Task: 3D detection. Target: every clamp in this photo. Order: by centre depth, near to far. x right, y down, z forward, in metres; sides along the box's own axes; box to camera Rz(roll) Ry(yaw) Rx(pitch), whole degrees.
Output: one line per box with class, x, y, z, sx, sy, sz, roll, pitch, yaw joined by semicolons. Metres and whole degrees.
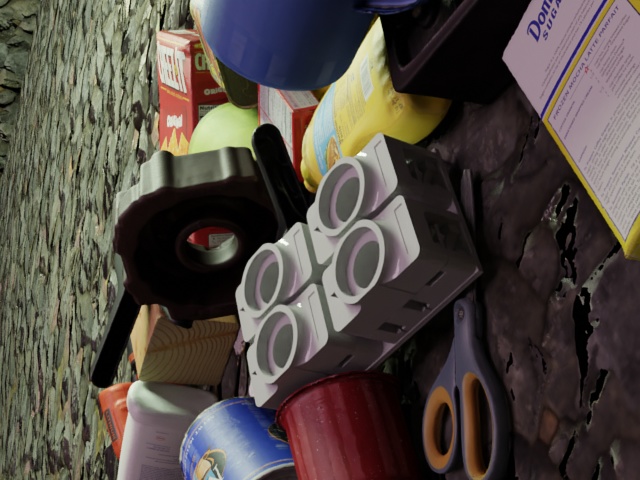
clamp;-0.005;0.001;0.836;0.120;0.039;0.171;44;152;53
clamp;-0.186;0.041;1.094;0.165;0.036;0.210;-40;42;33

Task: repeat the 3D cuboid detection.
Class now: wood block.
wood block;-0.163;0.057;1.187;0.206;0.090;0.090;-114;38;-51

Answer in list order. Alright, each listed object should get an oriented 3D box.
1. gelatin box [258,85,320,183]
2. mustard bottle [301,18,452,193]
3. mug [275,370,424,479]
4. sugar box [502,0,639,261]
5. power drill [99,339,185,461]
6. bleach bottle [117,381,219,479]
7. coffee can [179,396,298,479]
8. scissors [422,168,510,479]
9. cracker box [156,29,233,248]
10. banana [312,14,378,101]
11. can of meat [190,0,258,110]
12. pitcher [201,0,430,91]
gelatin box;-0.025;-0.101;0.907;0.089;0.030;0.073;-125;27;-46
mustard bottle;0.032;-0.087;0.809;0.192;0.058;0.096;133;136;-54
mug;0.022;0.154;0.736;0.117;0.093;0.081;100;158;-53
sugar box;0.156;-0.079;0.535;0.176;0.048;0.093;-104;30;-47
power drill;-0.215;0.176;1.276;0.188;0.057;0.184;-54;52;54
bleach bottle;-0.181;0.277;1.150;0.068;0.102;0.251;-112;36;-65
coffee can;-0.047;0.199;0.858;0.140;0.102;0.103;-145;64;-65
scissors;0.087;0.063;0.692;0.096;0.016;0.202;132;139;-53
cracker box;-0.126;-0.110;1.128;0.164;0.072;0.214;-146;54;-65
banana;0.017;-0.171;0.896;0.070;0.037;0.198;-115;38;-49
can of meat;-0.075;-0.178;0.959;0.084;0.057;0.102;-130;21;-63
pitcher;0.011;-0.204;0.641;0.243;0.145;0.149;114;164;-44
